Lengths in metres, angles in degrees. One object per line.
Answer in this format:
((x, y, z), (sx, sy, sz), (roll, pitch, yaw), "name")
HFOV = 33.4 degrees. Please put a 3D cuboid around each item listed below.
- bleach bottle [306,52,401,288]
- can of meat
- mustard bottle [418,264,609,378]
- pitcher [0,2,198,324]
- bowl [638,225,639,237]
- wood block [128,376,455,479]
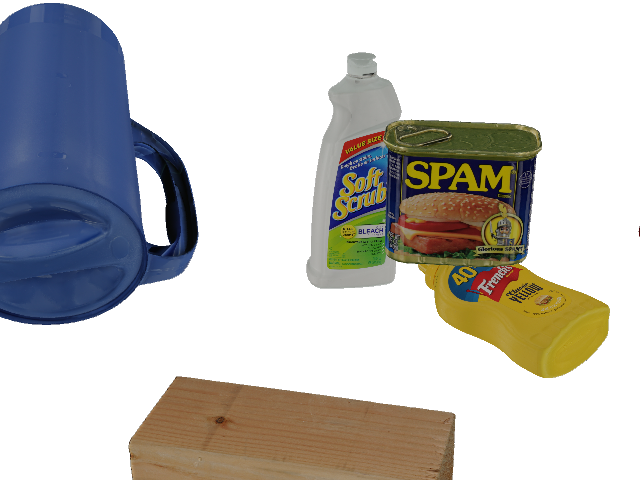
((0.035, -0.074, 1.142), (0.102, 0.251, 0.068), (-3, 24, -5), "bleach bottle")
((0.092, -0.031, 0.712), (0.102, 0.084, 0.057), (3, 25, 6), "can of meat")
((0.164, 0.055, 0.991), (0.096, 0.058, 0.192), (-28, 38, -31), "mustard bottle")
((-0.187, -0.065, 0.788), (0.145, 0.243, 0.149), (-23, -46, 11), "pitcher")
((0.423, 0.019, 1.146), (0.162, 0.055, 0.162), (-1, 25, 0), "bowl")
((-0.016, 0.165, 0.739), (0.206, 0.090, 0.090), (6, 26, 15), "wood block")
